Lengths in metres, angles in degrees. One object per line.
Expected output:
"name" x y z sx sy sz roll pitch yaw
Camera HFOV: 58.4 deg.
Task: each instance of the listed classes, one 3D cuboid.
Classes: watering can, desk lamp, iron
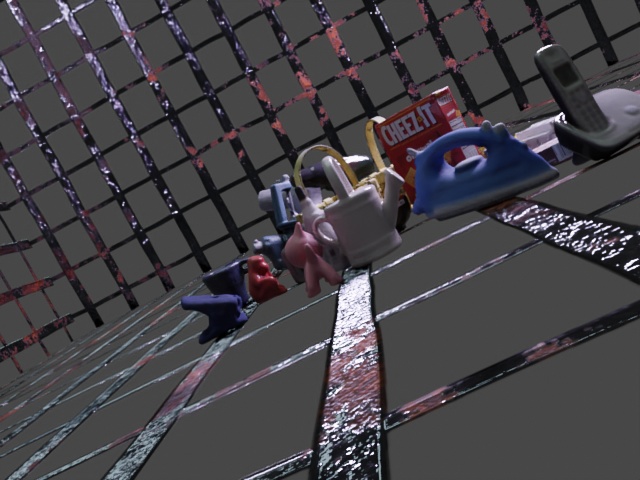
"watering can" 0.064 -0.062 0.995 0.173 0.194 0.101 -28 6 -8
"desk lamp" -0.069 -0.066 1.599 0.203 0.213 0.118 -26 6 19
"iron" 0.257 -0.129 0.960 0.119 0.141 0.257 -32 7 -39

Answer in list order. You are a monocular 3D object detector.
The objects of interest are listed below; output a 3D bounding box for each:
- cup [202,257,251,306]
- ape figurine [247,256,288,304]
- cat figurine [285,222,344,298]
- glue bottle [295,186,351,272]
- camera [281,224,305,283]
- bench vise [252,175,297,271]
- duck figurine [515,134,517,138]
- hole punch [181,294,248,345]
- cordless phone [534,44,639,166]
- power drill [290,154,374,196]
"cup" -0.183 0.097 1.242 0.117 0.095 0.092 -27 5 7
"ape figurine" -0.114 0.074 1.135 0.076 0.092 0.078 -26 6 15
"cat figurine" -0.020 0.028 0.967 0.067 0.118 0.127 -28 5 -6
"glue bottle" -0.002 -0.022 1.056 0.037 0.173 0.078 -32 7 -41
"camera" 0.010 0.004 1.138 0.143 0.101 0.136 -32 7 -40
"bench vise" -0.085 -0.046 1.456 0.208 0.220 0.121 -32 7 -42
"duck figurine" 0.438 -0.235 1.385 0.104 0.086 0.077 -27 5 -1
"hole punch" -0.190 0.124 1.033 0.101 0.091 0.108 -28 5 -11
"cordless phone" 0.406 -0.220 0.855 0.148 0.185 0.094 -29 6 -21
"power drill" 0.058 -0.112 1.433 0.230 0.208 0.075 -30 6 -28
